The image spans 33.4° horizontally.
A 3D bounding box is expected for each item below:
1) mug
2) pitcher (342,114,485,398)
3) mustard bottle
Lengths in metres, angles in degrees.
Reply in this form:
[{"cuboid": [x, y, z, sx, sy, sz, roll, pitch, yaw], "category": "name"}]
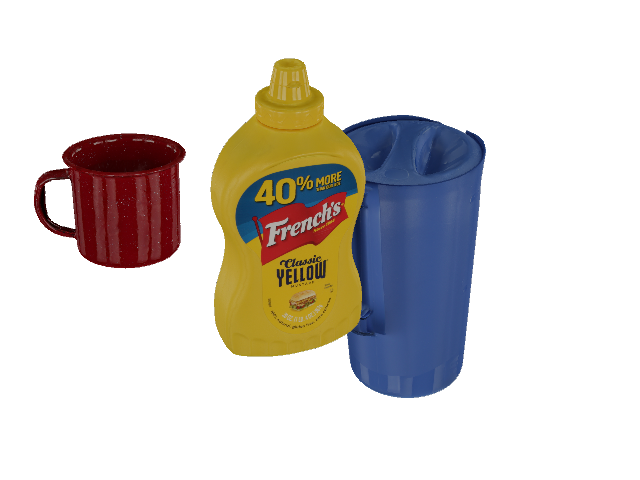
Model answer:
[{"cuboid": [-0.162, -0.030, 0.829, 0.117, 0.081, 0.093, -4, 25, -11], "category": "mug"}, {"cuboid": [0.070, 0.023, 0.954, 0.149, 0.243, 0.145, -5, 31, -3], "category": "pitcher"}, {"cuboid": [-0.020, -0.021, 0.664, 0.096, 0.192, 0.058, -10, 33, -18], "category": "mustard bottle"}]
